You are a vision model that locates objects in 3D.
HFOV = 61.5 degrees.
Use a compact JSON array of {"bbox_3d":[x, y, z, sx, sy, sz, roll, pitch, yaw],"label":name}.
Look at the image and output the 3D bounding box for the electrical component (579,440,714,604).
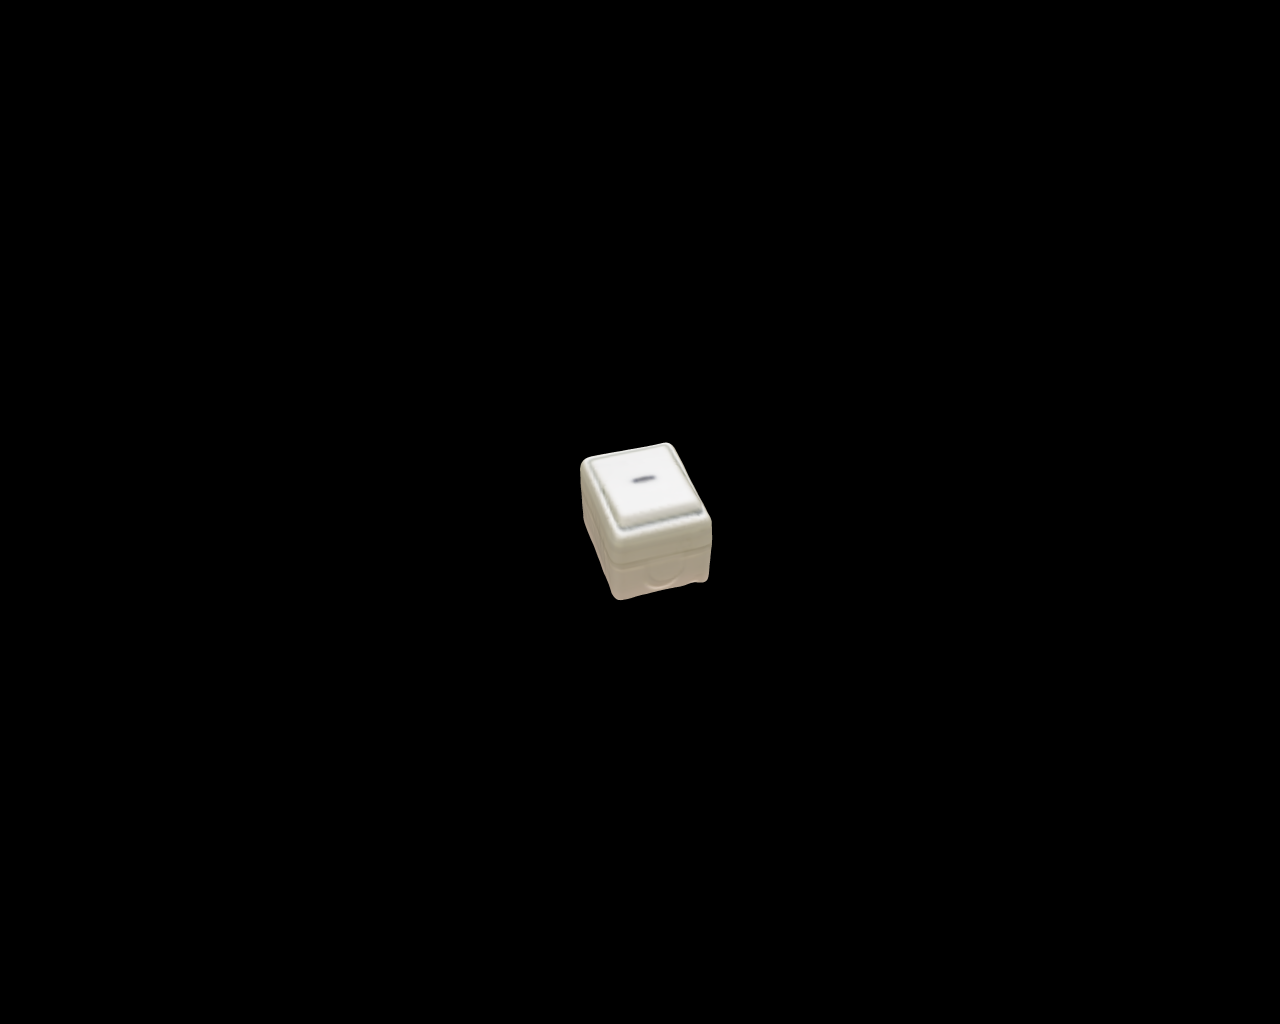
[{"bbox_3d":[0.001,-0.003,0.650,0.062,0.061,0.096,-11,43,-12],"label":"electrical component"}]
